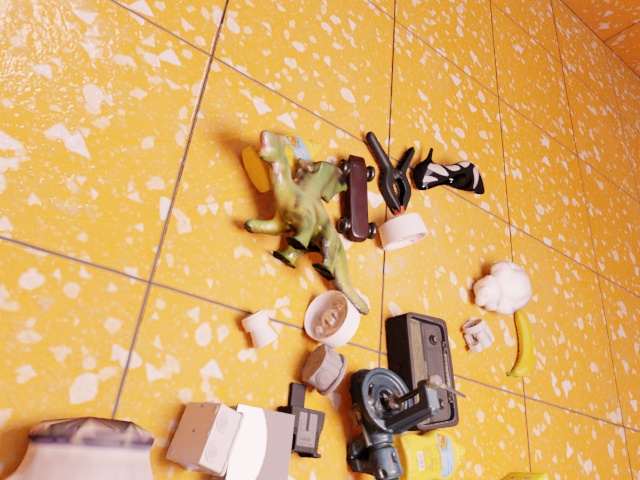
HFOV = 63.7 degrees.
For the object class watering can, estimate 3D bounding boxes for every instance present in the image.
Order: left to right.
[{"bbox_3d":[-0.259,0.346,0.645,0.345,0.102,0.229,19,59,-30],"label":"watering can"}]

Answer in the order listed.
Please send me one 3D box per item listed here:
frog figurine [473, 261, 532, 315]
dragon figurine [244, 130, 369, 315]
[{"bbox_3d":[0.465,0.121,1.319,0.159,0.122,0.138,9,85,-49],"label":"frog figurine"},{"bbox_3d":[0.003,-0.051,1.010,0.404,0.121,0.248,44,56,-32],"label":"dragon figurine"}]
